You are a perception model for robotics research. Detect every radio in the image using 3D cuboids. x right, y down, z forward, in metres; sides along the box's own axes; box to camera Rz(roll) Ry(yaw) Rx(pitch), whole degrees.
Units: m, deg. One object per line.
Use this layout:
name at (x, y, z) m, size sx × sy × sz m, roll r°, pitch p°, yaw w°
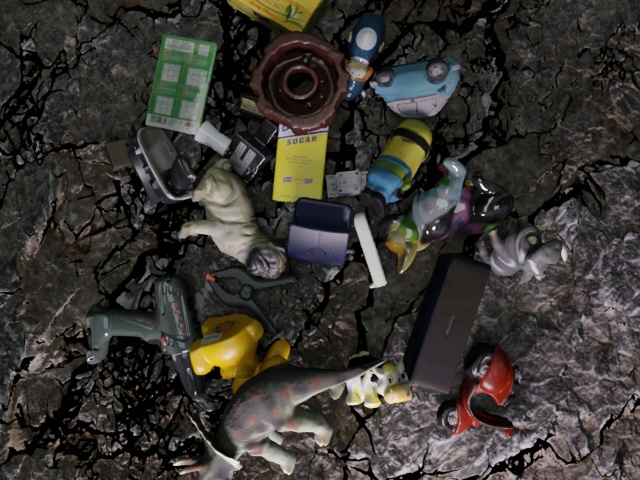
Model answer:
radio at (0.218, 0.138, 0.945) m, size 0.073 × 0.131 × 0.229 m, roll 20°, pitch 91°, yaw 2°

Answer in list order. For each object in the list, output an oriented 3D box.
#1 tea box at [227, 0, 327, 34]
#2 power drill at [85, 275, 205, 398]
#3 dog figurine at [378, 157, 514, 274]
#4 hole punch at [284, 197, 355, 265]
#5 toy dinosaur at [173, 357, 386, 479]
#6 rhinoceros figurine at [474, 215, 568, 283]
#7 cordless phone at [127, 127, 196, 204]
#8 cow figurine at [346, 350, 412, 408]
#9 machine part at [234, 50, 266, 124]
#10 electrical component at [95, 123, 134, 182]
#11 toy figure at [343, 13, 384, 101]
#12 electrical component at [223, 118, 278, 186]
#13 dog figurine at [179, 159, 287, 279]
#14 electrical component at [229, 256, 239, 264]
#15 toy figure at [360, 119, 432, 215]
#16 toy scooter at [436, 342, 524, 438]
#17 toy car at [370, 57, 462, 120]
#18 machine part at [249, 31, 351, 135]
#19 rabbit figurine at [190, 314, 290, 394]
tea box at (-0.082, -0.447, 0.993) m, size 0.170 × 0.068 × 0.098 m, roll 29°, pitch 92°, yaw 4°
power drill at (-0.323, 0.186, 1.000) m, size 0.207 × 0.086 × 0.232 m, roll -5°, pitch 88°, yaw 7°
dog figurine at (0.215, -0.025, 0.961) m, size 0.191 × 0.108 × 0.219 m, roll 31°, pitch 96°, yaw 0°
hole punch at (-0.002, -0.003, 0.963) m, size 0.142 × 0.092 × 0.115 m, roll 7°, pitch 121°, yaw -1°
toy dinosaur at (-0.087, 0.287, 0.908) m, size 0.192 × 0.131 × 0.404 m, roll 31°, pitch 108°, yaw -27°
rhinoceros figurine at (0.337, 0.022, 0.910) m, size 0.073 × 0.190 × 0.112 m, roll -22°, pitch 84°, yaw -10°
cordless phone at (-0.269, -0.142, 0.941) m, size 0.089 × 0.184 × 0.146 m, roll -27°, pitch 93°, yaw -24°
cow figurine at (0.102, 0.239, 0.938) m, size 0.068 × 0.167 × 0.098 m, roll 1°, pitch 75°, yaw -26°
machine part at (-0.108, -0.290, 1.010) m, size 0.084 × 0.039 × 0.138 m, roll 18°, pitch 93°, yaw 11°
electrical component at (-0.379, -0.163, 1.023) m, size 0.078 × 0.045 × 0.102 m, roll -26°, pitch 91°, yaw -26°
toy figure at (0.074, -0.336, 0.991) m, size 0.064 × 0.057 × 0.154 m, roll 19°, pitch 93°, yaw 28°
electrical component at (-0.125, -0.165, 0.988) m, size 0.075 × 0.048 × 0.119 m, roll 43°, pitch 115°, yaw 1°
dog figurine at (-0.130, -0.036, 0.961) m, size 0.191 × 0.121 × 0.172 m, roll 21°, pitch 105°, yaw 1°
electrical component at (-0.133, 0.008, 1.018) m, size 0.094 × 0.021 × 0.063 m, roll -19°, pitch 88°, yaw 3°
toy figure at (0.139, -0.133, 0.954) m, size 0.082 × 0.089 × 0.180 m, roll 37°, pitch 70°, yaw -2°
toy scooter at (0.307, 0.283, 0.970) m, size 0.135 × 0.075 × 0.183 m, roll 28°, pitch 95°, yaw 3°
toy car at (0.175, -0.268, 0.965) m, size 0.162 × 0.109 × 0.102 m, roll -8°, pitch 107°, yaw 11°
machine part at (-0.034, -0.277, 0.956) m, size 0.179 × 0.056 × 0.179 m, roll 0°, pitch 86°, yaw 2°
rabbit figurine at (-0.134, 0.223, 0.984) m, size 0.162 × 0.122 × 0.173 m, roll -15°, pitch 108°, yaw 4°
